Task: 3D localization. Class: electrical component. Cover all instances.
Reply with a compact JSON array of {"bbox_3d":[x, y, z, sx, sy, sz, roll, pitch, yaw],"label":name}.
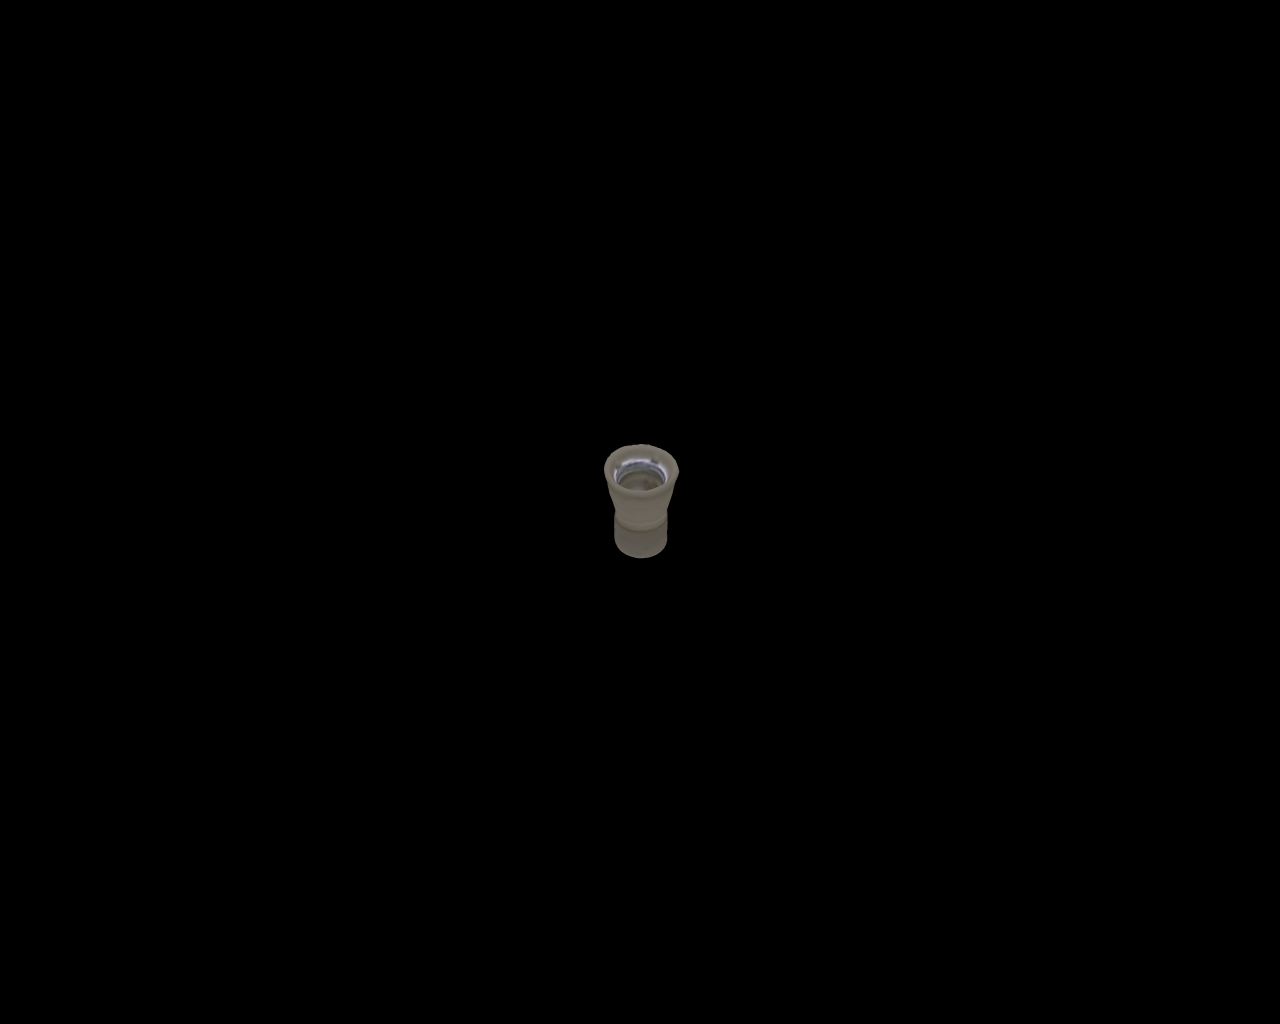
[{"bbox_3d":[0.001,-0.003,0.650,0.044,0.065,0.044,0,42,0],"label":"electrical component"}]
